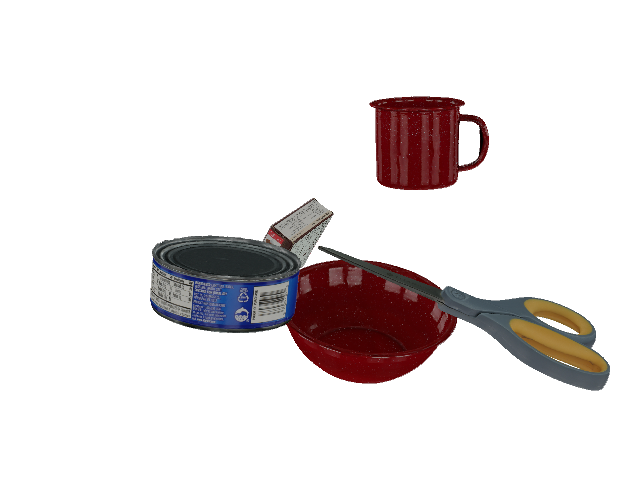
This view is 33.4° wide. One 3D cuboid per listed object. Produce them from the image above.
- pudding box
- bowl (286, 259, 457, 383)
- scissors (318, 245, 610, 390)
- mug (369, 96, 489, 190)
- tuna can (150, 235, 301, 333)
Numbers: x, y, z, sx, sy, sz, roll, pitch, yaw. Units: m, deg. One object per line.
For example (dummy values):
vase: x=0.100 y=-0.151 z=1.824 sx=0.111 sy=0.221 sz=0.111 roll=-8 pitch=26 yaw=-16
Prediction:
pudding box: x=-0.039 y=0.006 z=1.300 sx=0.039 sy=0.090 sz=0.113 roll=35 pitch=32 yaw=10
bowl: x=0.039 y=0.079 z=0.954 sx=0.162 sy=0.055 sz=0.162 roll=4 pitch=28 yaw=-2
scissors: x=0.103 y=0.039 z=0.715 sx=0.202 sy=0.016 sz=0.096 roll=29 pitch=26 yaw=18
mug: x=0.108 y=-0.096 z=1.054 sx=0.117 sy=0.081 sz=0.093 roll=1 pitch=14 yaw=10
tuna can: x=-0.055 y=0.024 z=0.616 sx=0.086 sy=0.034 sz=0.086 roll=6 pitch=14 yaw=-2
